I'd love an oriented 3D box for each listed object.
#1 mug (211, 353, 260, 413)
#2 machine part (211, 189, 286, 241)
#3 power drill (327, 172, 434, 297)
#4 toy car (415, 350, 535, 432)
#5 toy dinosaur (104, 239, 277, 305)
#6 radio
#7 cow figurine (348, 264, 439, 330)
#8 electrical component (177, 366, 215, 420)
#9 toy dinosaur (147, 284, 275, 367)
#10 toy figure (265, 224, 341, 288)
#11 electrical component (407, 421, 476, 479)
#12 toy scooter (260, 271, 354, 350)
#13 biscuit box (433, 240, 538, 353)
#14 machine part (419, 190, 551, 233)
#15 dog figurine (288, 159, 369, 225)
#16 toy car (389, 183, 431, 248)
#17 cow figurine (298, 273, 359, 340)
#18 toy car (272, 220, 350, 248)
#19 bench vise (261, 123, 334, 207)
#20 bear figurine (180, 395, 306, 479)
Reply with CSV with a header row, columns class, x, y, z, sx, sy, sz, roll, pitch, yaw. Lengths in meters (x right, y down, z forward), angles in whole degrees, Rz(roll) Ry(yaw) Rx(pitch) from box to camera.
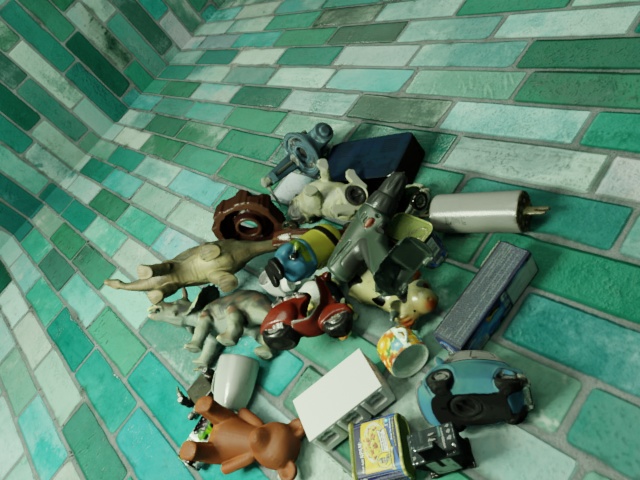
class,x,y,z,sx,sy,sz,roll,pitch,yaw
mug,-0.181,0.290,1.077,0.110,0.080,0.107,-14,53,33
machine part,-0.171,-0.040,1.299,0.179,0.179,0.056,-24,39,22
power drill,0.113,-0.007,0.949,0.232,0.086,0.207,-52,34,7
toy car,0.225,0.210,0.791,0.162,0.109,0.103,-14,29,20
toy dinosaur,-0.232,0.047,1.184,0.472,0.105,0.199,-10,10,-5
radio,0.116,-0.169,1.249,0.230,0.073,0.131,-2,55,41
cow figurine,0.130,0.096,0.985,0.195,0.085,0.127,8,62,48
electrical component,-0.259,0.318,1.141,0.102,0.045,0.078,-46,37,-4
toy dinosaur,-0.185,0.166,1.171,0.405,0.131,0.192,-11,49,25
toy figure,-0.026,0.026,1.040,0.180,0.089,0.082,-21,4,-37
electrical component,0.162,0.290,0.753,0.075,0.119,0.048,-28,42,22
toy scooter,-0.025,0.125,0.991,0.184,0.075,0.135,-15,51,20
biscuit box,0.271,0.100,0.880,0.202,0.059,0.063,-50,41,-10
machine part,0.292,-0.050,0.985,0.243,0.079,0.079,1,56,40
dog figurine,0.021,-0.077,1.234,0.121,0.172,0.190,-53,-2,-26
toy car,0.154,-0.037,1.110,0.202,0.056,0.074,-51,34,-12
cow figurine,0.023,0.130,1.062,0.098,0.068,0.168,-45,39,-12
toy car,-0.002,-0.003,1.153,0.202,0.053,0.089,4,51,4
bench vise,-0.066,-0.197,1.341,0.240,0.128,0.224,-43,14,-28
bear figurine,-0.128,0.350,0.941,0.196,0.131,0.120,-11,52,42
